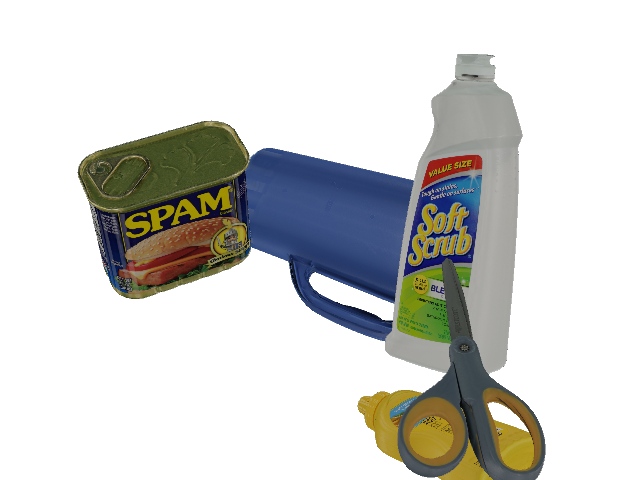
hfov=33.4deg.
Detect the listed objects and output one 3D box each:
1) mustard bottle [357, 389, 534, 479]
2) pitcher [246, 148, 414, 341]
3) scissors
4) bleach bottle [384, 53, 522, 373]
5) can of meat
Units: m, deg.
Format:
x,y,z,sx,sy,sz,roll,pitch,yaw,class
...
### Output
x,y,z,sx,sy,sz,roll,pitch,yaw,class
0.110,0.188,1.034,0.096,0.058,0.192,-17,25,-41,mustard bottle
0.029,-0.006,1.095,0.243,0.145,0.149,17,23,21,pitcher
0.077,0.082,0.690,0.096,0.016,0.202,-11,40,-12,scissors
0.109,-0.023,0.858,0.103,0.251,0.067,13,16,41,bleach bottle
-0.095,-0.018,0.678,0.102,0.084,0.057,-18,48,-16,can of meat
